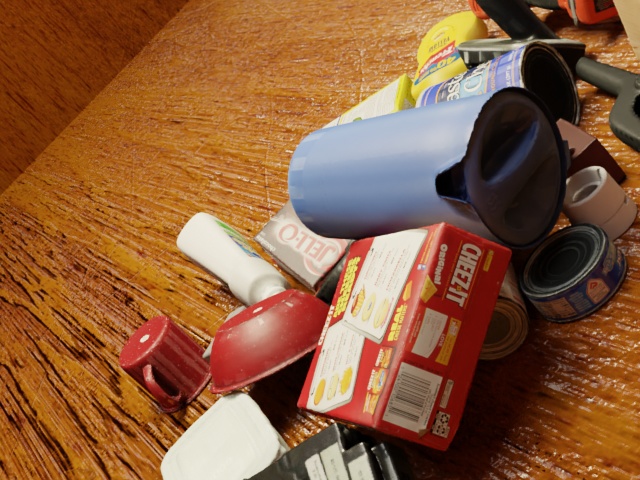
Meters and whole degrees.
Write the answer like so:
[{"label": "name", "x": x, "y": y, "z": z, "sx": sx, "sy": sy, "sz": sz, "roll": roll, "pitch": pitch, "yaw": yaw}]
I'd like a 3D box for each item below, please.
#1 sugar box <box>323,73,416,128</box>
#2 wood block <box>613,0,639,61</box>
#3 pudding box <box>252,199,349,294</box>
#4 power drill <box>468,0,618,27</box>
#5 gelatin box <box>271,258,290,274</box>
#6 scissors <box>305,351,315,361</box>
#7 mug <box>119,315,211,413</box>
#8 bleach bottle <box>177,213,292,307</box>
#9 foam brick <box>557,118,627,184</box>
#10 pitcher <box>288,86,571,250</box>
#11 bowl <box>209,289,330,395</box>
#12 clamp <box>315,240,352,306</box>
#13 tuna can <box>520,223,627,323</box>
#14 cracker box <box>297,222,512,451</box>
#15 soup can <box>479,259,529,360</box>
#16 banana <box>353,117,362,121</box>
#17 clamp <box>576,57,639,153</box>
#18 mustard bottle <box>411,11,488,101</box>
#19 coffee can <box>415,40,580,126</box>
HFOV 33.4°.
[{"label": "sugar box", "x": 0.052, "y": -0.140, "z": 1.411, "sx": 0.176, "sy": 0.048, "sz": 0.093, "roll": -32, "pitch": 26, "yaw": 32}, {"label": "wood block", "x": 0.352, "y": -0.182, "z": 0.902, "sx": 0.090, "sy": 0.090, "sz": 0.206, "roll": -37, "pitch": 33, "yaw": -2}, {"label": "pudding box", "x": -0.008, "y": 0.001, "z": 1.224, "sx": 0.090, "sy": 0.039, "sz": 0.114, "roll": -47, "pitch": 52, "yaw": -9}, {"label": "power drill", "x": 0.293, "y": -0.297, "z": 1.239, "sx": 0.184, "sy": 0.057, "sz": 0.188, "roll": -25, "pitch": 22, "yaw": -20}, {"label": "gelatin box", "x": -0.010, "y": 0.004, "z": 1.289, "sx": 0.089, "sy": 0.030, "sz": 0.073, "roll": -49, "pitch": 23, "yaw": -12}, {"label": "scissors", "x": -0.007, "y": 0.128, "z": 1.097, "sx": 0.202, "sy": 0.016, "sz": 0.096, "roll": -23, "pitch": 31, "yaw": 40}, {"label": "mug", "x": -0.183, "y": 0.150, "z": 1.256, "sx": 0.093, "sy": 0.081, "sz": 0.117, "roll": -35, "pitch": 25, "yaw": 19}, {"label": "bleach bottle", "x": -0.091, "y": 0.040, "z": 1.296, "sx": 0.068, "sy": 0.102, "sz": 0.251, "roll": -54, "pitch": 31, "yaw": -2}, {"label": "foam brick", "x": 0.236, "y": -0.070, "z": 0.996, "sx": 0.053, "sy": 0.051, "sz": 0.078, "roll": -42, "pitch": 24, "yaw": 4}, {"label": "pitcher", "x": 0.094, "y": -0.058, "z": 0.957, "sx": 0.243, "sy": 0.149, "sz": 0.145, "roll": -1, "pitch": 58, "yaw": 48}, {"label": "bowl", "x": -0.054, "y": 0.096, "z": 1.103, "sx": 0.162, "sy": 0.055, "sz": 0.162, "roll": -27, "pitch": 6, "yaw": 3}, {"label": "clamp", "x": 0.054, "y": 0.005, "z": 1.141, "sx": 0.172, "sy": 0.039, "sz": 0.120, "roll": -51, "pitch": -12, "yaw": 28}, {"label": "tuna can", "x": 0.211, "y": 0.027, "z": 0.897, "sx": 0.086, "sy": 0.033, "sz": 0.086, "roll": -35, "pitch": 25, "yaw": 19}, {"label": "cracker box", "x": 0.064, "y": 0.079, "z": 0.887, "sx": 0.214, "sy": 0.072, "sz": 0.164, "roll": 165, "pitch": 126, "yaw": -73}, {"label": "soup can", "x": 0.141, "y": 0.049, "z": 0.931, "sx": 0.069, "sy": 0.068, "sz": 0.102, "roll": -35, "pitch": 26, "yaw": 19}, {"label": "banana", "x": 0.110, "y": -0.126, "z": 1.277, "sx": 0.198, "sy": 0.069, "sz": 0.037, "roll": -6, "pitch": 11, "yaw": 46}, {"label": "clamp", "x": 0.311, "y": -0.143, "z": 1.014, "sx": 0.165, "sy": 0.036, "sz": 0.209, "roll": -20, "pitch": 34, "yaw": 37}, {"label": "mustard bottle", "x": 0.160, "y": -0.211, "z": 1.340, "sx": 0.096, "sy": 0.058, "sz": 0.191, "roll": -28, "pitch": 29, "yaw": 30}, {"label": "coffee can", "x": 0.185, "y": -0.137, "z": 1.122, "sx": 0.141, "sy": 0.102, "sz": 0.102, "roll": -19, "pitch": 34, "yaw": 43}]
